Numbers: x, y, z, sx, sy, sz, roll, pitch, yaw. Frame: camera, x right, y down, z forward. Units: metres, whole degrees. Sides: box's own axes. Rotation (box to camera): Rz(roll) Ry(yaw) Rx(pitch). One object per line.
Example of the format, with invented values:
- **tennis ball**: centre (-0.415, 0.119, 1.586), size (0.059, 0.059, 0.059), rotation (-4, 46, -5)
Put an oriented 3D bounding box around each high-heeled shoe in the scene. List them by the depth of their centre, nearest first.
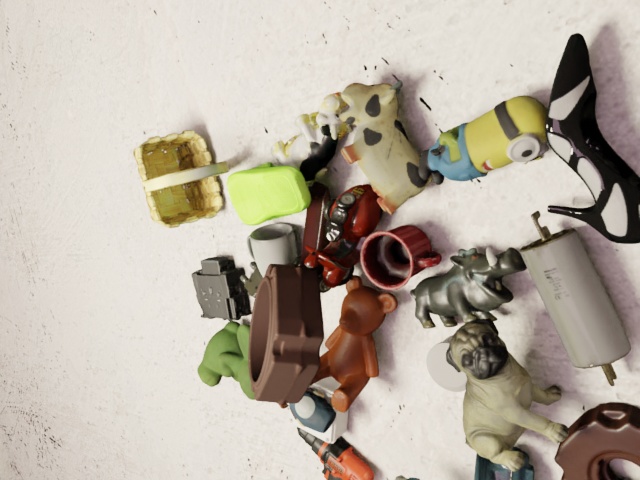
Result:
- **high-heeled shoe**: centre (0.350, -0.116, 0.636), size (0.145, 0.086, 0.248), rotation (9, 112, 32)

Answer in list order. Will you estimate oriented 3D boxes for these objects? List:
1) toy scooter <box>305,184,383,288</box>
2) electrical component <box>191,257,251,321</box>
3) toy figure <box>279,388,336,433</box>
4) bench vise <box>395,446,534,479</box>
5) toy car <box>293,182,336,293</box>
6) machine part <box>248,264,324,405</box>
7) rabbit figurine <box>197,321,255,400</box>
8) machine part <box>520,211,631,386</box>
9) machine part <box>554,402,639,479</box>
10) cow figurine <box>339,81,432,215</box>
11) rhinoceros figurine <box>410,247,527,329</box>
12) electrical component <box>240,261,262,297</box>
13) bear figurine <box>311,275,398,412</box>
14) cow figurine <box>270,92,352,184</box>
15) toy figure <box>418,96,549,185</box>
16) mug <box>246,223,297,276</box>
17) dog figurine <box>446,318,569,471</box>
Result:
- **toy scooter**: centre (0.031, -0.005, 0.859), size (0.075, 0.135, 0.183), rotation (27, 104, 30)
- **electrical component**: centre (-0.213, 0.102, 1.150), size (0.115, 0.058, 0.134), rotation (-4, 101, 37)
- **toy figure**: centre (-0.041, 0.293, 0.994), size (0.155, 0.064, 0.057), rotation (29, 142, 25)
- **bench vise**: centre (0.235, 0.425, 0.838), size (0.241, 0.129, 0.223), rotation (3, 98, 19)
- **toy car**: centre (-0.002, -0.003, 0.957), size (0.089, 0.053, 0.202), rotation (32, 121, 50)
- **machine part**: centre (-0.064, 0.156, 0.908), size (0.200, 0.087, 0.201), rotation (114, 156, -45)
- **rabbit figurine**: centre (-0.147, 0.250, 1.105), size (0.170, 0.121, 0.159), rotation (29, 98, 45)
- **machine part**: centre (0.332, 0.075, 0.702), size (0.079, 0.079, 0.243), rotation (-25, 87, 40)
- **machine part**: centre (0.412, 0.312, 0.723), size (0.180, 0.056, 0.179), rotation (11, 108, 36)
- **cow figurine**: centre (0.097, -0.150, 0.807), size (0.127, 0.085, 0.195), rotation (-35, 93, -1)
- **rhinoceros figurine**: centre (0.218, 0.070, 0.792), size (0.190, 0.073, 0.112), rotation (-32, 60, 48)
- **electrical component**: centre (-0.123, 0.085, 1.077), size (0.094, 0.021, 0.063), rotation (42, 102, 38)
- **bear figurine**: centre (0.052, 0.170, 0.918), size (0.120, 0.132, 0.195), rotation (30, 125, 31)
- **cow figurine**: centre (-0.002, -0.166, 0.900), size (0.167, 0.068, 0.098), rotation (-39, 84, 42)
- **toy figure**: centre (0.220, -0.131, 0.730), size (0.180, 0.082, 0.089), rotation (-13, 96, 42)
- **mug**: centre (-0.093, 0.031, 1.021), size (0.110, 0.081, 0.107), rotation (4, 115, 32)
- **dog figurine**: centre (0.225, 0.212, 0.759), size (0.190, 0.121, 0.172), rotation (41, 110, -7)
